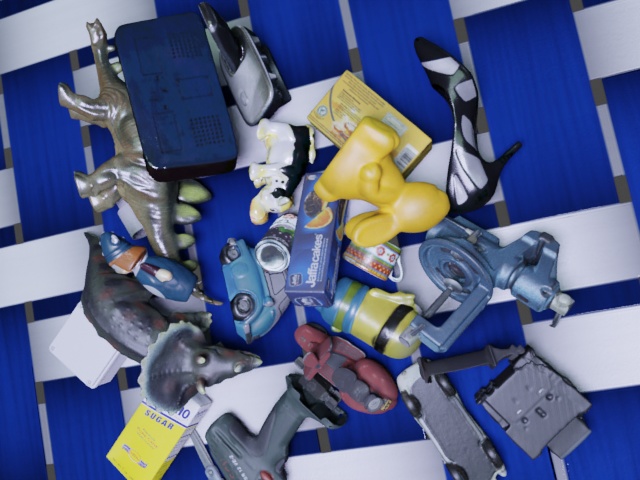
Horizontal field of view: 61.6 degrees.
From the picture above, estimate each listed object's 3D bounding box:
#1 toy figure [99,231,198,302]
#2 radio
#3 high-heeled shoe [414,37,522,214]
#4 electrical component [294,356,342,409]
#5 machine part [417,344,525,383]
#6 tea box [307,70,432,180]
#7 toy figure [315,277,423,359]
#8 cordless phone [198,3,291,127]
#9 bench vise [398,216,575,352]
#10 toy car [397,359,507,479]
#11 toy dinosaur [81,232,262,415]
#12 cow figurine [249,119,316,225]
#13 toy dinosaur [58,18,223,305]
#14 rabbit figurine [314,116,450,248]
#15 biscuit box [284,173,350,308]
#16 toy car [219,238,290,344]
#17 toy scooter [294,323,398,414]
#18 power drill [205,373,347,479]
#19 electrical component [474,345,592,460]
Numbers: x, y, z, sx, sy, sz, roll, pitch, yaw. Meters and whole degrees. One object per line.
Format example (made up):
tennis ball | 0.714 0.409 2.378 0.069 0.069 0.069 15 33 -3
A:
toy figure | -0.256 0.039 0.790 0.154 0.064 0.058 28 51 -10
radio | -0.209 -0.203 0.782 0.131 0.073 0.229 -15 83 -16
high-heeled shoe | 0.178 -0.162 0.783 0.145 0.086 0.249 -40 84 7
electrical component | -0.006 0.215 0.816 0.094 0.063 0.021 42 97 13
machine part | 0.205 0.166 0.737 0.139 0.084 0.039 -13 79 7
tea box | 0.076 -0.162 0.814 0.170 0.068 0.098 44 97 11
toy figure | 0.066 0.111 0.794 0.180 0.082 0.089 21 62 11
cordless phone | -0.119 -0.265 0.808 0.089 0.184 0.146 -25 82 6
bench vise | 0.208 0.071 0.727 0.224 0.128 0.240 40 66 19
toy car | 0.187 0.268 0.774 0.073 0.056 0.202 -34 81 2
toy dinosaur | -0.281 0.117 0.820 0.405 0.192 0.131 34 92 11
cow figurine | -0.060 -0.103 0.846 0.098 0.068 0.167 7 89 2
toy dinosaur | -0.273 -0.109 0.839 0.199 0.105 0.470 -14 96 -8
rabbit figurine | 0.089 -0.064 0.720 0.173 0.122 0.162 31 93 -8
biscuit box | -0.002 -0.002 0.788 0.063 0.059 0.202 0 62 16
toy car | -0.095 0.074 0.834 0.103 0.109 0.162 -11 67 -11
toy scooter | 0.031 0.188 0.773 0.184 0.135 0.075 37 94 11
power drill | -0.051 0.325 0.819 0.232 0.086 0.207 42 104 15
electrical component | 0.303 0.231 0.748 0.134 0.058 0.115 43 98 12
